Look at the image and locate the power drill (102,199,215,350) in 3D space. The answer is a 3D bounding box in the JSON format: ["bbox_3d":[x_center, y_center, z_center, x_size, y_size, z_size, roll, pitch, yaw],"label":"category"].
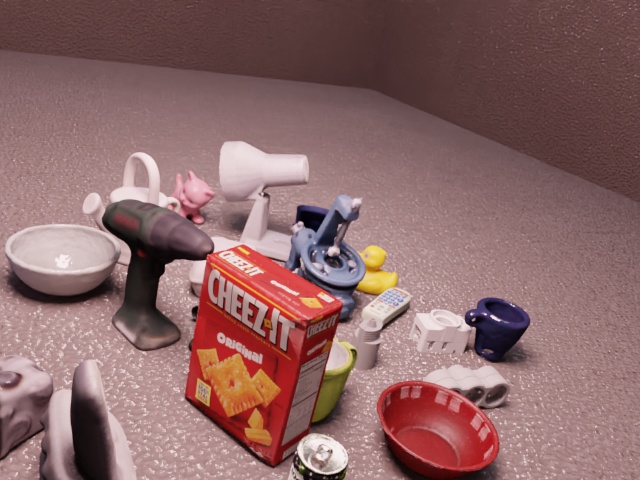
[{"bbox_3d":[-0.236,0.045,0.819,0.228,0.208,0.076,30,29,34],"label":"power drill"}]

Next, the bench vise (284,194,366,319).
[{"bbox_3d":[0.001,0.006,1.017,0.206,0.220,0.122,30,29,34],"label":"bench vise"}]

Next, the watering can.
[{"bbox_3d":[-0.326,-0.058,1.015,0.100,0.194,0.173,21,25,17],"label":"watering can"}]

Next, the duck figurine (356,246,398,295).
[{"bbox_3d":[0.107,0.055,1.131,0.104,0.086,0.077,15,24,4],"label":"duck figurine"}]

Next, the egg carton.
[{"bbox_3d":[-0.168,0.050,1.017,0.107,0.069,0.150,13,24,-1],"label":"egg carton"}]

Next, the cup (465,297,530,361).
[{"bbox_3d":[0.292,0.160,0.986,0.118,0.095,0.091,4,25,-21],"label":"cup"}]

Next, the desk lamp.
[{"bbox_3d":[-0.110,-0.084,1.165,0.203,0.213,0.118,14,24,2],"label":"desk lamp"}]

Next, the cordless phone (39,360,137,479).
[{"bbox_3d":[-0.224,0.177,0.561,0.094,0.185,0.147,-2,28,-31],"label":"cordless phone"}]

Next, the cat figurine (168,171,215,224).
[{"bbox_3d":[-0.278,-0.097,1.223,0.067,0.118,0.127,-7,31,-39],"label":"cat figurine"}]

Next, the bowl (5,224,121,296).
[{"bbox_3d":[-0.403,0.041,0.905,0.167,0.075,0.167,11,24,-5],"label":"bowl"}]

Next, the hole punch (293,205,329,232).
[{"bbox_3d":[-0.006,-0.045,1.285,0.108,0.091,0.101,13,24,0],"label":"hole punch"}]

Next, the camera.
[{"bbox_3d":[-0.383,0.166,0.606,0.136,0.101,0.143,23,25,20],"label":"camera"}]
